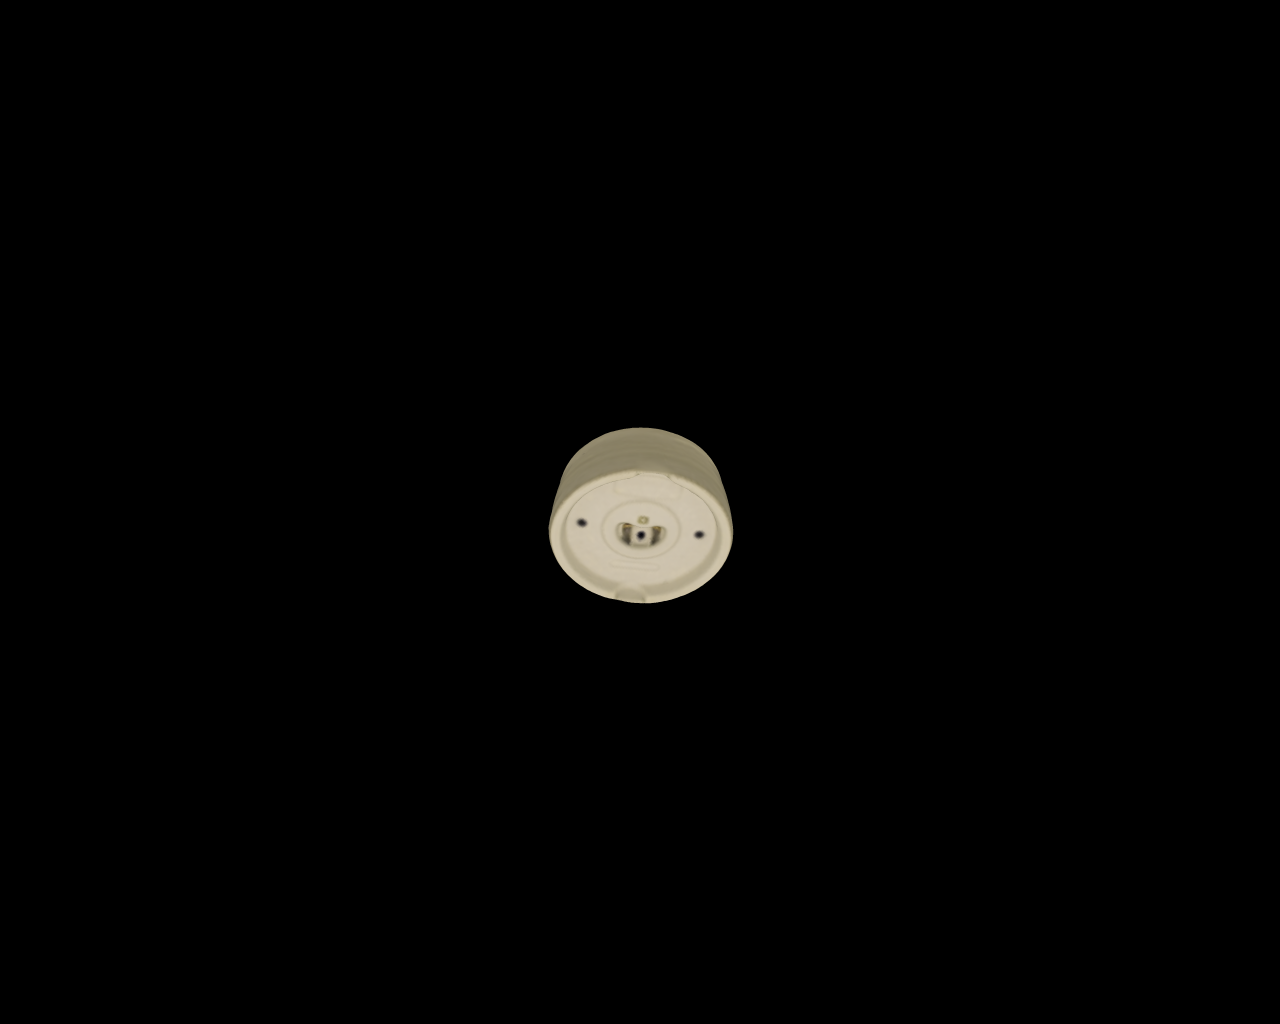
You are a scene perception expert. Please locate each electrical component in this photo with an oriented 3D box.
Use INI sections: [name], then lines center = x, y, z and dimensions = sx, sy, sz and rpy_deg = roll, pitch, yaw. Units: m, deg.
[electrical component]
center = 0.001, -0.003, 0.650
dimensions = 0.108, 0.108, 0.060
rpy_deg = 0, 41, 0
